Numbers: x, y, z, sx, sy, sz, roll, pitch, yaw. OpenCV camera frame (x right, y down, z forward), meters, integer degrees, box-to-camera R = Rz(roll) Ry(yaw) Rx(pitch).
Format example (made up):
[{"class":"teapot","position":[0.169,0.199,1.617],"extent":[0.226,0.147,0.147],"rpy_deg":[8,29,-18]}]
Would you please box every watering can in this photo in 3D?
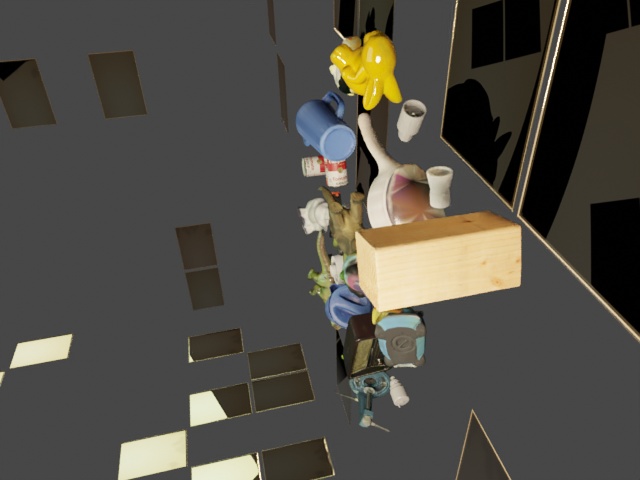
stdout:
[{"class":"watering can","position":[0.143,-0.100,1.002],"extent":[0.223,0.104,0.348],"rpy_deg":[163,92,-80]}]

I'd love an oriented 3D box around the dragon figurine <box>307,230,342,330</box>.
[{"class":"dragon figurine","position":[0.048,0.181,1.910],"extent":[0.400,0.123,0.247],"rpy_deg":[84,160,-43]}]

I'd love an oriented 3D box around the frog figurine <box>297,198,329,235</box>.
[{"class":"frog figurine","position":[0.006,-0.098,1.941],"extent":[0.157,0.122,0.140],"rpy_deg":[-24,60,43]}]
